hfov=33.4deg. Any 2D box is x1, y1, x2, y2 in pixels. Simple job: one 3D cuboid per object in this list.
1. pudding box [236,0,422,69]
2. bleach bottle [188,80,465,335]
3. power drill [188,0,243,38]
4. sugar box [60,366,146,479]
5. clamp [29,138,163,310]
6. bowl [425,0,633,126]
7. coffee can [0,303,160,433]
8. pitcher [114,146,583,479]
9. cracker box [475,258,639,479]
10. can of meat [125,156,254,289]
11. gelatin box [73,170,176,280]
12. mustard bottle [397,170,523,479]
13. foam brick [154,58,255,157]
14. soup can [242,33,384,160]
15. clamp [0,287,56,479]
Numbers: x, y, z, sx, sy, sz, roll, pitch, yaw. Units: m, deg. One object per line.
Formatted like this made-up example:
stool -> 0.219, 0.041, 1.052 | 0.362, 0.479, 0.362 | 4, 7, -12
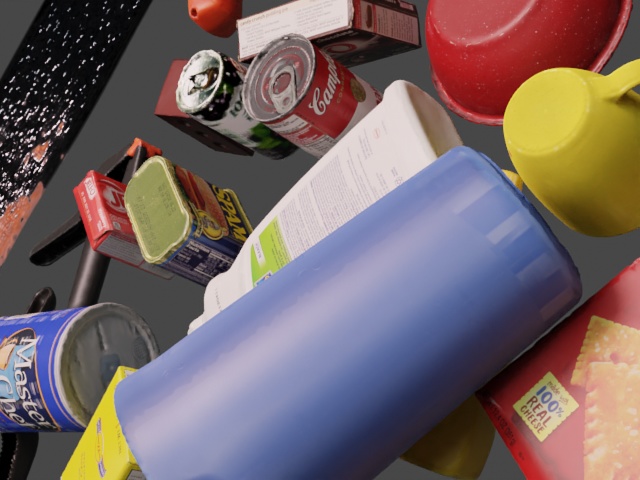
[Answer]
pudding box -> 0.006, -0.157, 0.812 | 0.114, 0.089, 0.039 | -11, 83, 39
bleach bottle -> -0.005, 0.001, 0.773 | 0.251, 0.068, 0.102 | -38, 49, 26
power drill -> -0.030, -0.244, 0.916 | 0.188, 0.057, 0.184 | -19, 62, 33
sugar box -> -0.160, 0.187, 0.794 | 0.176, 0.048, 0.093 | -56, 31, 29
clamp -> -0.208, -0.019, 0.985 | 0.120, 0.039, 0.171 | 29, 89, 40
bowl -> 0.129, -0.162, 0.732 | 0.162, 0.055, 0.162 | -20, 58, 35
coffee can -> -0.216, 0.109, 0.884 | 0.141, 0.102, 0.103 | -9, 65, 40
pitcher -> 0.016, 0.057, 0.596 | 0.243, 0.145, 0.149 | -38, 65, 4
cracker box -> 0.206, 0.081, 0.535 | 0.214, 0.072, 0.164 | -43, 48, 18
can of meat -> -0.103, -0.011, 0.851 | 0.057, 0.083, 0.102 | -44, 47, 17
gelatin box -> -0.158, -0.013, 0.899 | 0.030, 0.089, 0.073 | -43, 47, 20
mustard bottle -> 0.086, 0.046, 0.670 | 0.096, 0.058, 0.191 | 16, 82, 43
foam brick -> -0.088, -0.110, 0.889 | 0.053, 0.078, 0.051 | 13, 78, 45
soup can -> 0.002, -0.098, 0.783 | 0.069, 0.102, 0.068 | -20, 58, 35
clamp -> -0.286, 0.136, 0.940 | 0.036, 0.164, 0.210 | -15, 86, 39
